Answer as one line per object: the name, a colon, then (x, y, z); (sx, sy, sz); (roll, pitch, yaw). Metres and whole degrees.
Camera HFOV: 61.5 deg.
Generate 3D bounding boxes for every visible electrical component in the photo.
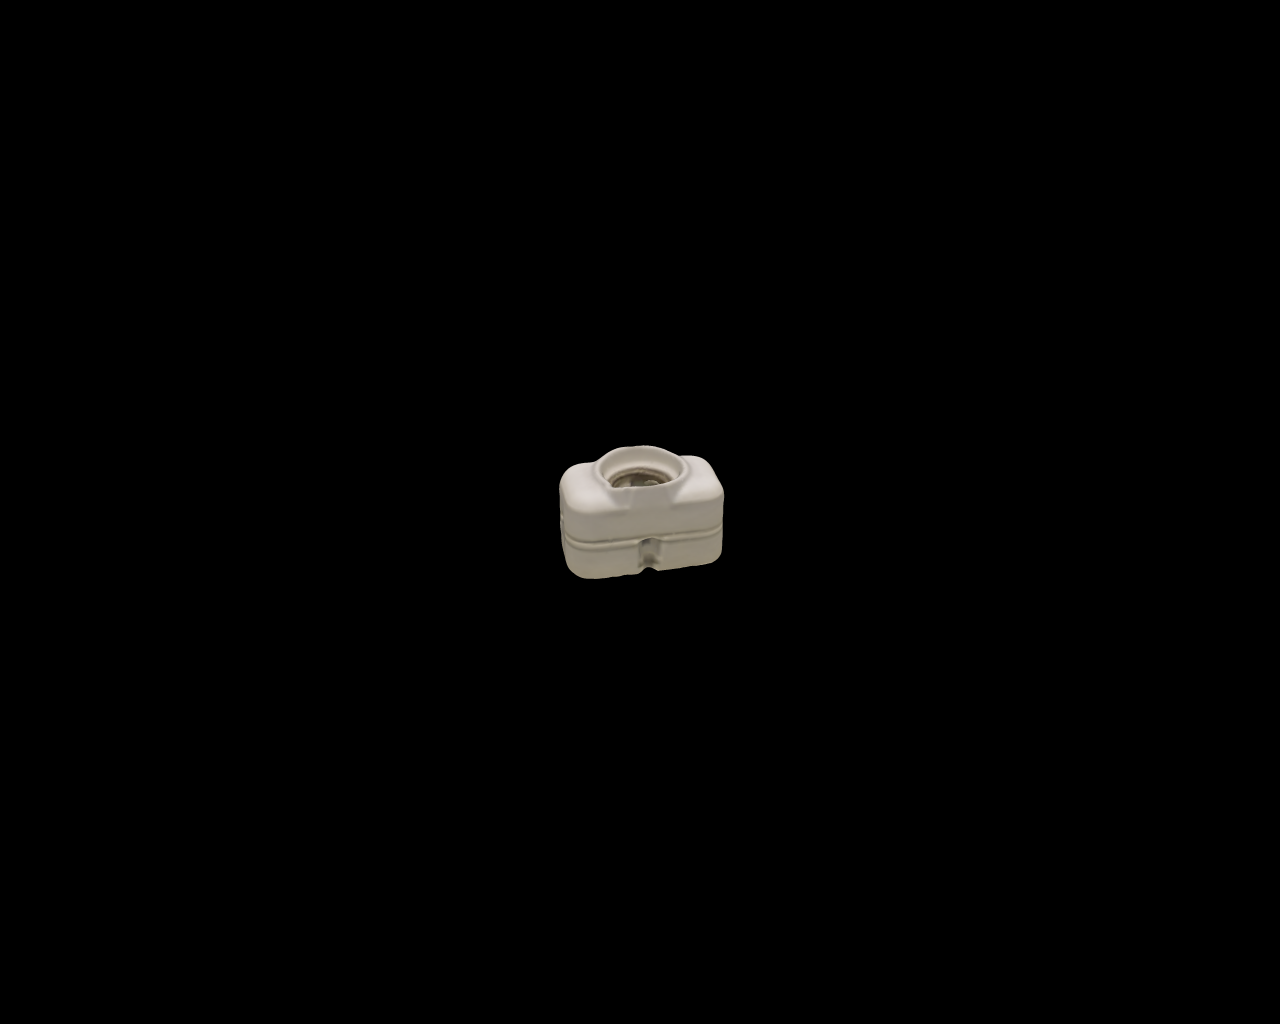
electrical component: (0.001, -0.003, 0.650); (0.095, 0.059, 0.054); (-6, 32, -9)
